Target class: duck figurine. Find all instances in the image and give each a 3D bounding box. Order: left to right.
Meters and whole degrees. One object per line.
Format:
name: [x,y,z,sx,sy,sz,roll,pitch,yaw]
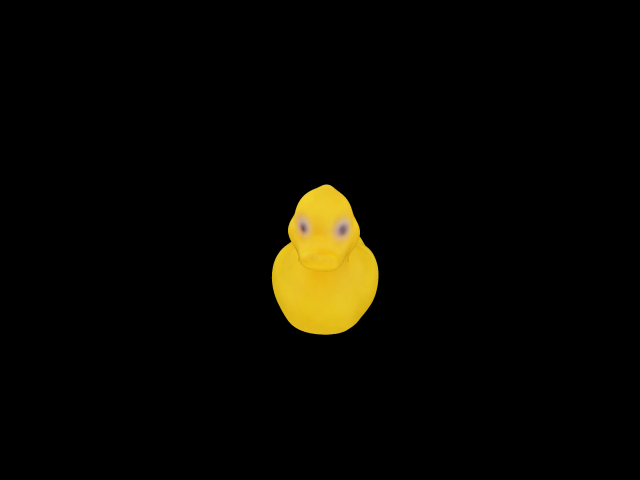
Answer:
duck figurine: [0.004,0.001,0.400,0.077,0.086,0.104,3,37,4]
